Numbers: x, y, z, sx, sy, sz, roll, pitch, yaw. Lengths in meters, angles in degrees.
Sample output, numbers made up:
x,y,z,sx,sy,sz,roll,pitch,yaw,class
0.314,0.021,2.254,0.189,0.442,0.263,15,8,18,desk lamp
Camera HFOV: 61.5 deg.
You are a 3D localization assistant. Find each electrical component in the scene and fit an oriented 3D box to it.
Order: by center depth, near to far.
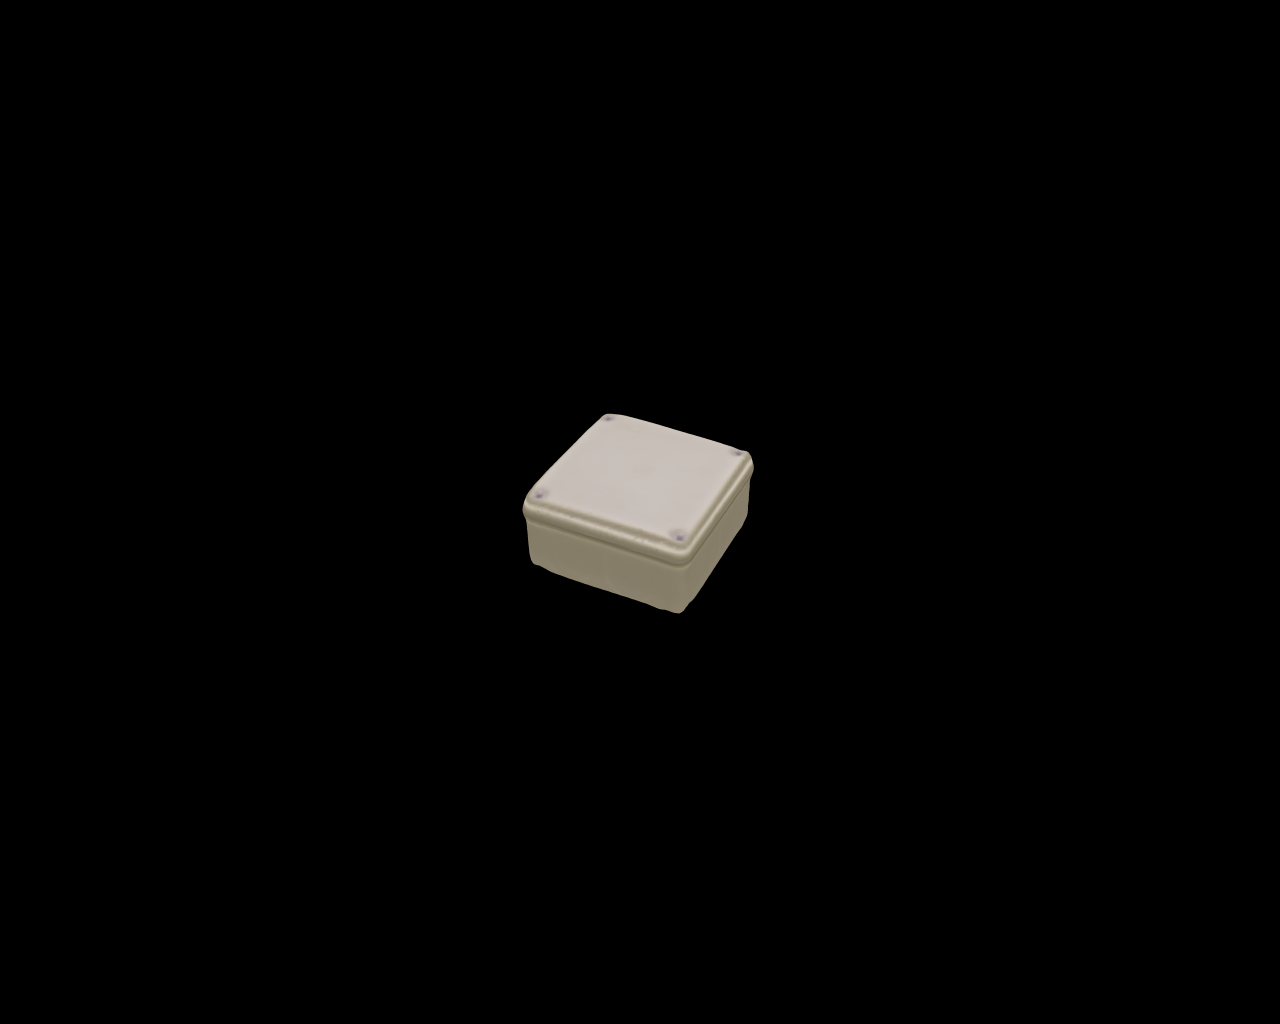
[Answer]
x,y,z,sx,sy,sz,roll,pitch,yaw,class
0.001,-0.003,0.650,0.109,0.056,0.109,17,42,21,electrical component
